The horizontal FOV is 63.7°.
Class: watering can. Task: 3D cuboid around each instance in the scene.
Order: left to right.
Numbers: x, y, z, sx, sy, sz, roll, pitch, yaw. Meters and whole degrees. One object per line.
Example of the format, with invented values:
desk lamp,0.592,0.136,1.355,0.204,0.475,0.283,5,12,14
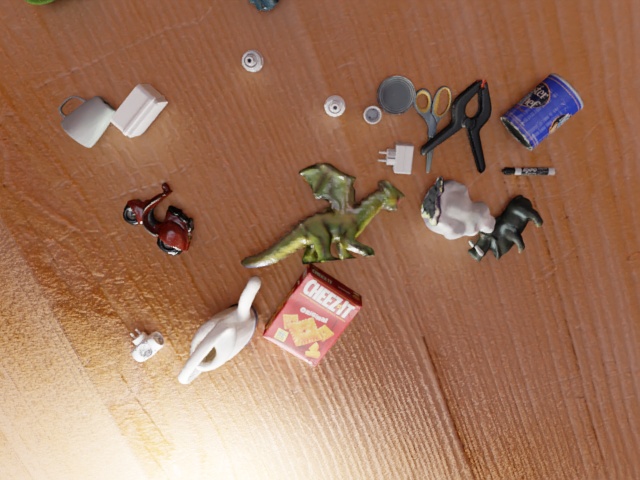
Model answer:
watering can,-0.213,0.205,1.239,0.104,0.225,0.344,41,104,7

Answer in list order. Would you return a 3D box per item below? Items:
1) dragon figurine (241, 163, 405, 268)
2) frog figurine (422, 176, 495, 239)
dragon figurine,0.004,-0.062,1.236,0.410,0.122,0.243,-5,89,0
frog figurine,0.325,-0.068,1.205,0.159,0.120,0.140,15,63,-16
